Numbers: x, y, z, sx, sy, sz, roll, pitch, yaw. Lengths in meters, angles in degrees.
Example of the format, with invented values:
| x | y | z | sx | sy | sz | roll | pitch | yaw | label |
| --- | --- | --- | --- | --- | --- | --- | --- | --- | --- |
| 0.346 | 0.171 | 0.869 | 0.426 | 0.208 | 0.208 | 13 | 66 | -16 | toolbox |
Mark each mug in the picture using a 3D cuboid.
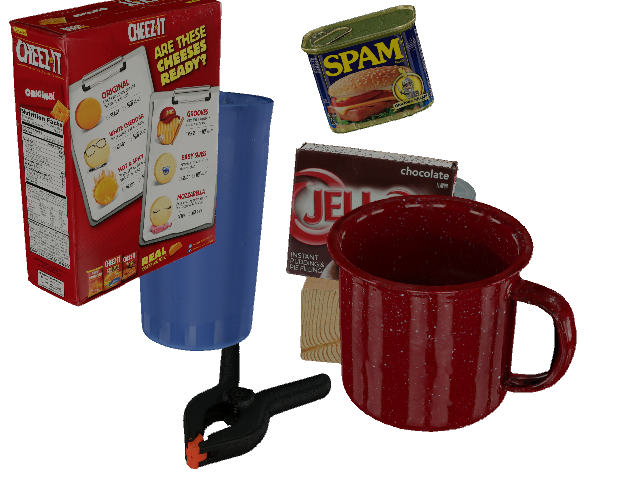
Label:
| x | y | z | sx | sy | sz | roll | pitch | yaw | label |
| --- | --- | --- | --- | --- | --- | --- | --- | --- | --- |
| 0.061 | 0.037 | 0.495 | 0.117 | 0.081 | 0.093 | 12 | 31 | 24 | mug |

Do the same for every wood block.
| x | y | z | sx | sy | sz | roll | pitch | yaw | label |
| --- | --- | --- | --- | --- | --- | --- | --- | --- | --- |
| 0.037 | 0.056 | 1.242 | 0.091 | 0.090 | 0.206 | 4 | 23 | 7 | wood block |

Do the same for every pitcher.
| x | y | z | sx | sy | sz | roll | pitch | yaw | label |
| --- | --- | --- | --- | --- | --- | --- | --- | --- | --- |
| -0.110 | -0.026 | 1.033 | 0.149 | 0.243 | 0.145 | -2 | 15 | -19 | pitcher |

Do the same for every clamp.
| x | y | z | sx | sy | sz | roll | pitch | yaw | label |
| --- | --- | --- | --- | --- | --- | --- | --- | --- | --- |
| -0.083 | 0.152 | 1.022 | 0.120 | 0.039 | 0.171 | 20 | 32 | 31 | clamp |

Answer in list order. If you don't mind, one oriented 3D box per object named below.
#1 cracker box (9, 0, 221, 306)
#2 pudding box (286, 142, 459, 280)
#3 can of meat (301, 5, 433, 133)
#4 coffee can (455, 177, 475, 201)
| x | y | z | sx | sy | sz | roll | pitch | yaw | label |
| --- | --- | --- | --- | --- | --- | --- | --- | --- | --- |
| -0.157 | -0.078 | 0.845 | 0.072 | 0.214 | 0.163 | 19 | 29 | 32 | cracker box |
| 0.035 | -0.017 | 0.746 | 0.113 | 0.090 | 0.039 | 7 | 17 | 7 | pudding box |
| 0.044 | -0.149 | 0.937 | 0.102 | 0.084 | 0.057 | -13 | 28 | 10 | can of meat |
| 0.094 | 0.015 | 1.035 | 0.103 | 0.140 | 0.103 | 1 | 26 | -1 | coffee can |
